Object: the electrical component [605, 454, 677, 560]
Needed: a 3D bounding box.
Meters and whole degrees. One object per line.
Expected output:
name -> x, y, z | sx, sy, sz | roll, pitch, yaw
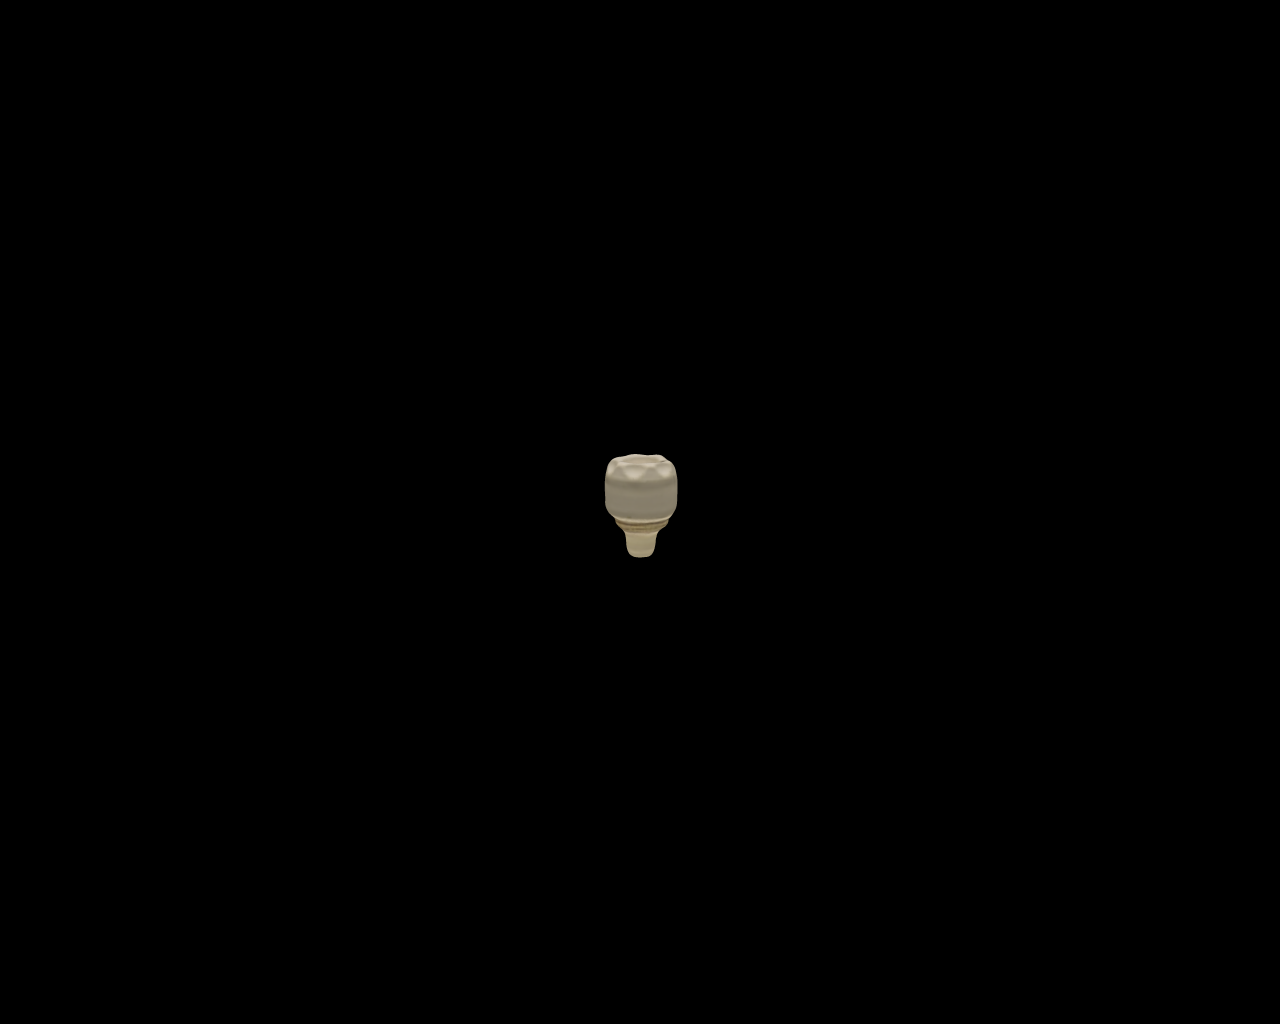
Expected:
electrical component -> 0.001, -0.003, 0.650 | 0.043, 0.062, 0.043 | 0, 14, 0
